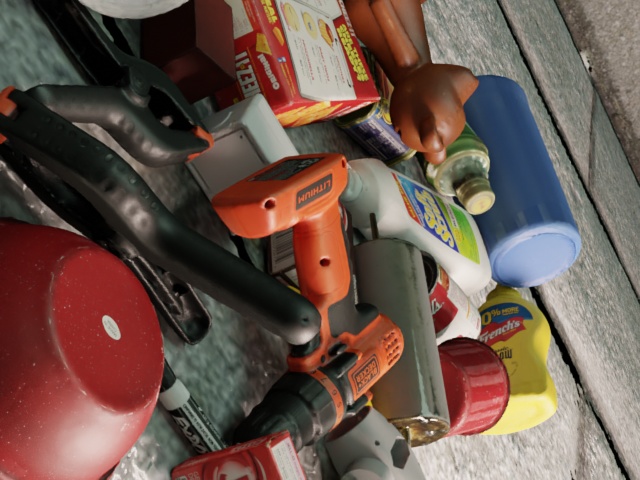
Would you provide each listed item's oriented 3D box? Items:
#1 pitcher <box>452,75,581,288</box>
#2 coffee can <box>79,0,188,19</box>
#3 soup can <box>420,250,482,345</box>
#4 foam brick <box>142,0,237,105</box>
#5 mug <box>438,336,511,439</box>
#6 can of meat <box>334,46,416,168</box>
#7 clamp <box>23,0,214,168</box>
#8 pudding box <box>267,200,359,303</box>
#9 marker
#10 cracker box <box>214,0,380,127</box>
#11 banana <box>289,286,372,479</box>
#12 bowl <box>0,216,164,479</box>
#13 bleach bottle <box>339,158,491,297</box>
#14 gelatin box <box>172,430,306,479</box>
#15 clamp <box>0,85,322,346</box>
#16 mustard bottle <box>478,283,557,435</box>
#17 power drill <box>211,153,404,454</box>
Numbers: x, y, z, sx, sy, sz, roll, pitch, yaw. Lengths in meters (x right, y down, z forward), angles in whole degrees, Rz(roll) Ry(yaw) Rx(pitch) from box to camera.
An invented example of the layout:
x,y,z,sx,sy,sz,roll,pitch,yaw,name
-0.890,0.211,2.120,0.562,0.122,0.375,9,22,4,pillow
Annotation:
x,y,z,sx,sy,sz,roll,pitch,yaw,name
0.219,-0.063,1.236,0.145,0.149,0.243,88,-9,-49,pitcher
-0.132,-0.230,0.703,0.102,0.103,0.140,37,25,-49,coffee can
0.106,0.064,1.034,0.102,0.069,0.068,46,33,-42,soup can
-0.099,-0.150,0.803,0.051,0.053,0.078,38,39,-49,foam brick
0.108,0.128,0.974,0.117,0.093,0.081,50,23,23,mug
0.055,-0.139,1.109,0.083,0.058,0.102,37,38,-45,can of meat
-0.137,-0.107,0.708,0.171,0.039,0.120,28,49,-54,clamp
-0.006,0.001,0.888,0.090,0.039,0.113,45,33,-42,pudding box
-0.079,0.115,0.667,0.121,0.020,0.020,59,26,-21,marker
-0.037,-0.184,0.938,0.213,0.072,0.164,-20,90,-67,cracker box
0.015,0.129,0.828,0.069,0.037,0.198,10,62,-63,banana
-0.132,0.055,0.564,0.162,0.055,0.162,46,33,-42,bowl
0.084,-0.015,1.062,0.250,0.068,0.102,25,46,-54,bleach bottle
-0.040,0.166,0.639,0.030,0.073,0.089,-20,89,-64,gelatin box
-0.109,-0.003,0.618,0.210,0.165,0.036,40,66,-12,clamp
0.201,0.117,1.153,0.058,0.096,0.191,52,29,-31,mustard bottle
-0.016,0.045,0.740,0.184,0.057,0.187,-36,120,-49,power drill
